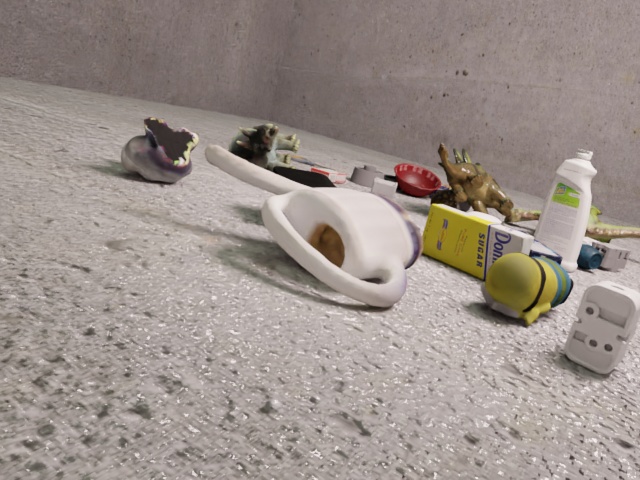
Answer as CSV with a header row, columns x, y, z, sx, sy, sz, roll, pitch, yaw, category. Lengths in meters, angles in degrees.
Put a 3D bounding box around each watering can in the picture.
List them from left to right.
x,y,z,sx,sy,sz,roll,pitch,yaw,category
0.002,-0.036,0.719,0.225,0.102,0.353,-3,40,-49,watering can

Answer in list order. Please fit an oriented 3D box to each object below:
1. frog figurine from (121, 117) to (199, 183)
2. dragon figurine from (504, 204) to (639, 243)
x,y,z,sx,sy,sz,roll,pitch,yaw,category
-0.323,-0.157,1.002,0.158,0.123,0.138,-22,-5,42,frog figurine
0.722,-0.036,1.455,0.244,0.121,0.412,-8,16,-39,dragon figurine
